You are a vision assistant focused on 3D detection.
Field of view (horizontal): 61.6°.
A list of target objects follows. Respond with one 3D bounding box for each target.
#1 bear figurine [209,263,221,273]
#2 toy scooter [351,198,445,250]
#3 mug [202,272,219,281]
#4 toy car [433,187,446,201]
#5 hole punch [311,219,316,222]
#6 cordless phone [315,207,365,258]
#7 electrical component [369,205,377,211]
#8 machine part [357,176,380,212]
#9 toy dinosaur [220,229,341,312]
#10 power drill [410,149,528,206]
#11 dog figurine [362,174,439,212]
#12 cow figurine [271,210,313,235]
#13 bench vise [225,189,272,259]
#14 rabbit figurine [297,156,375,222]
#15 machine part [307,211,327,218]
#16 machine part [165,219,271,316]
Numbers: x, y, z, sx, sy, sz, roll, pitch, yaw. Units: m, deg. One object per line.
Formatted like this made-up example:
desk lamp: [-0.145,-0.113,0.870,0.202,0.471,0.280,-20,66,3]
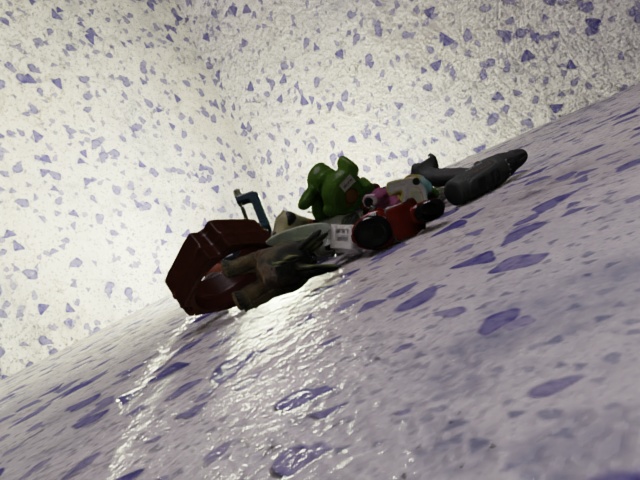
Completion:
bear figurine: [-0.226,0.078,1.509,0.196,0.120,0.132,-21,2,28]
toy scooter: [0.150,-0.038,1.037,0.184,0.075,0.135,-21,5,11]
mug: [-0.276,0.132,1.374,0.107,0.081,0.109,-33,3,41]
toy car: [0.254,-0.101,1.390,0.073,0.056,0.202,-20,3,-27]
hole punch: [-0.019,0.004,1.580,0.142,0.092,0.115,-25,-27,36]
cordless phone: [0.031,0.001,1.225,0.147,0.088,0.184,-22,9,28]
electrical component: [0.119,-0.024,1.121,0.063,0.093,0.021,20,23,25]
machine part: [0.110,-0.098,1.391,0.179,0.179,0.056,-30,-28,-51]
toy dinosaur: [-0.066,0.056,0.998,0.199,0.105,0.471,-18,0,-4]
power drill: [0.324,-0.151,1.213,0.232,0.085,0.208,-34,34,-32]
dog figurine: [0.186,-0.083,1.218,0.192,0.108,0.219,-24,1,22]
cow figurine: [-0.105,0.012,1.408,0.085,0.127,0.195,-25,44,59]
bench vise: [-0.140,-0.027,1.279,0.224,0.241,0.128,-23,-21,0]
rabbit figurine: [0.024,-0.119,1.270,0.159,0.121,0.170,-55,37,2]
machine part: [0.059,-0.098,1.479,0.079,0.079,0.243,-21,-2,42]
machine part: [-0.202,0.053,1.107,0.201,0.087,0.201,-4,-45,-52]
